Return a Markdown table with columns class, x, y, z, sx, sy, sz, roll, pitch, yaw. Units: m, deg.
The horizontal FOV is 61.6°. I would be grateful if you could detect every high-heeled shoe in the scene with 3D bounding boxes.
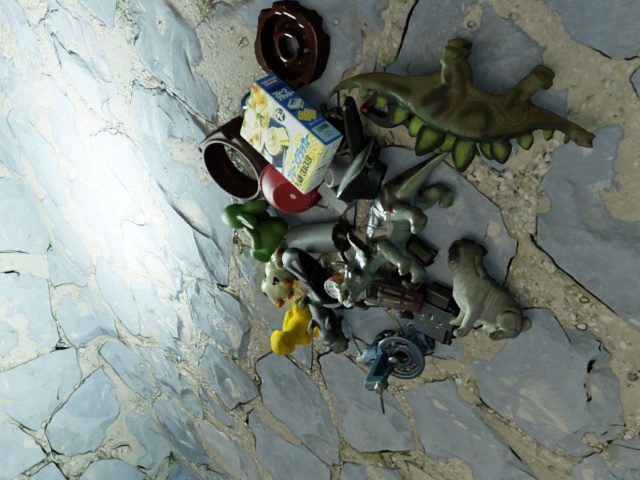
| class | x | y | z | sx | sy | sz | roll | pitch | yaw |
| --- | --- | --- | --- | --- | --- | --- | --- | --- | --- |
| high-heeled shoe | 0.009 | 0.098 | 1.361 | 0.248 | 0.086 | 0.145 | 30 | 156 | -13 |

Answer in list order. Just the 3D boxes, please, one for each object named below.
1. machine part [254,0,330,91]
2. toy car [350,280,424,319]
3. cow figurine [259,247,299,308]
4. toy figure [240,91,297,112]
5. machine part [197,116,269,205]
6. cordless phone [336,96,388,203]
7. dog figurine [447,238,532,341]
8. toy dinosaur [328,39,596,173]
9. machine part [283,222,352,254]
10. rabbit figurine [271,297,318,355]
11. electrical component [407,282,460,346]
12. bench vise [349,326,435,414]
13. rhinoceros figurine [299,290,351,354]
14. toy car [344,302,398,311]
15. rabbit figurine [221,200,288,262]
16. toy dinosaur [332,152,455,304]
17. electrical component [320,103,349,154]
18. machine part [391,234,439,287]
| class | x | y | z | sx | sy | sz | roll | pitch | yaw |
| --- | --- | --- | --- | --- | --- | --- | --- | --- | --- |
| machine part | -0.058 | -0.407 | 1.124 | 0.180 | 0.056 | 0.179 | 23 | 132 | 29 |
| toy car | 0.144 | 0.124 | 1.232 | 0.202 | 0.053 | 0.089 | 11 | 88 | 44 |
| cow figurine | -0.122 | 0.091 | 1.530 | 0.127 | 0.085 | 0.194 | 33 | 138 | 13 |
| toy figure | -0.119 | -0.324 | 1.242 | 0.155 | 0.058 | 0.064 | -2 | 138 | 43 |
| machine part | -0.202 | -0.196 | 1.364 | 0.201 | 0.087 | 0.200 | -16 | 118 | 47 |
| cordless phone | 0.069 | -0.181 | 1.080 | 0.089 | 0.146 | 0.184 | 3 | 136 | 23 |
| dog figurine | 0.343 | 0.095 | 1.089 | 0.172 | 0.121 | 0.190 | 1 | 100 | -3 |
| toy dinosaur | 0.222 | -0.232 | 0.917 | 0.472 | 0.105 | 0.198 | 28 | 124 | 24 |
| machine part | -0.003 | -0.004 | 1.348 | 0.243 | 0.079 | 0.079 | -4 | 115 | 44 |
| rabbit figurine | -0.084 | 0.267 | 1.550 | 0.122 | 0.173 | 0.162 | 48 | 136 | 0 |
| electrical component | 0.266 | 0.162 | 1.227 | 0.115 | 0.058 | 0.134 | 23 | 132 | 28 |
| bench vise | 0.160 | 0.293 | 1.298 | 0.224 | 0.240 | 0.128 | -11 | 107 | 30 |
| rhinoceros figurine | 0.016 | 0.222 | 1.473 | 0.073 | 0.112 | 0.190 | -28 | 84 | 22 |
| toy car | 0.136 | 0.146 | 1.324 | 0.202 | 0.073 | 0.056 | -4 | 76 | 44 |
| rabbit figurine | -0.178 | -0.036 | 1.398 | 0.170 | 0.121 | 0.159 | 27 | 156 | -8 |
| toy dinosaur | 0.155 | -0.043 | 1.131 | 0.192 | 0.131 | 0.404 | 35 | 116 | 34 |
| electrical component | 0.033 | -0.241 | 1.164 | 0.078 | 0.045 | 0.102 | 14 | 127 | 35 |
| machine part | 0.208 | 0.050 | 1.217 | 0.084 | 0.039 | 0.138 | 34 | 136 | 10 |
